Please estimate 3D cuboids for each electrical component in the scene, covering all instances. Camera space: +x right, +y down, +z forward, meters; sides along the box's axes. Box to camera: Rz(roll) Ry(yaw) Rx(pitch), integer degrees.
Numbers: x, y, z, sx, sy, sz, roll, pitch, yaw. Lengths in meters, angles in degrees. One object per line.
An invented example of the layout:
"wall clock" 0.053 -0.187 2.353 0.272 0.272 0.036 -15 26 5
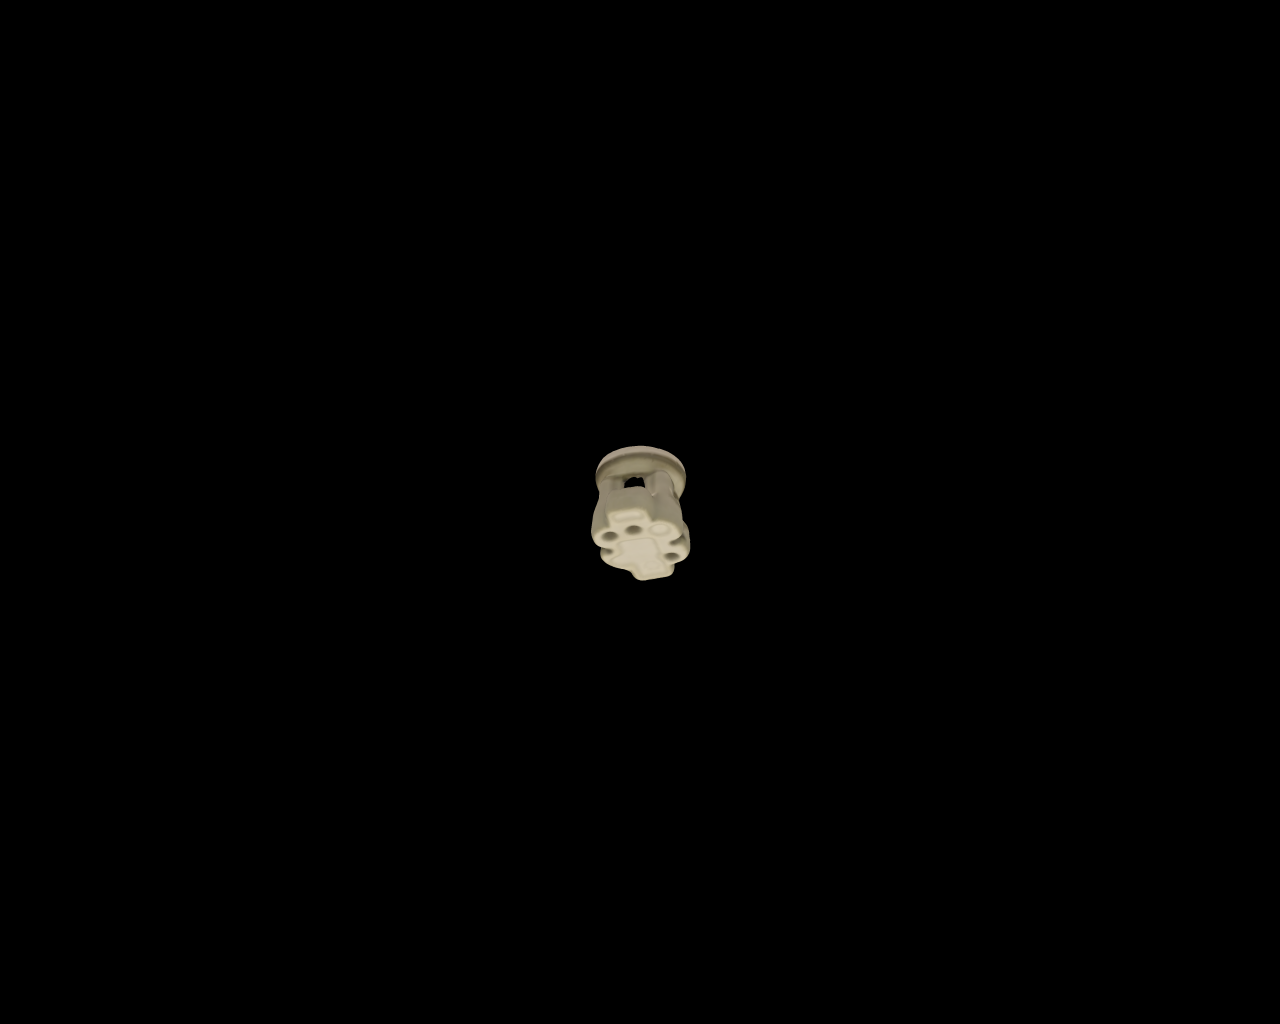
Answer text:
"electrical component" 0.001 -0.003 0.650 0.058 0.057 0.078 -8 -35 11
